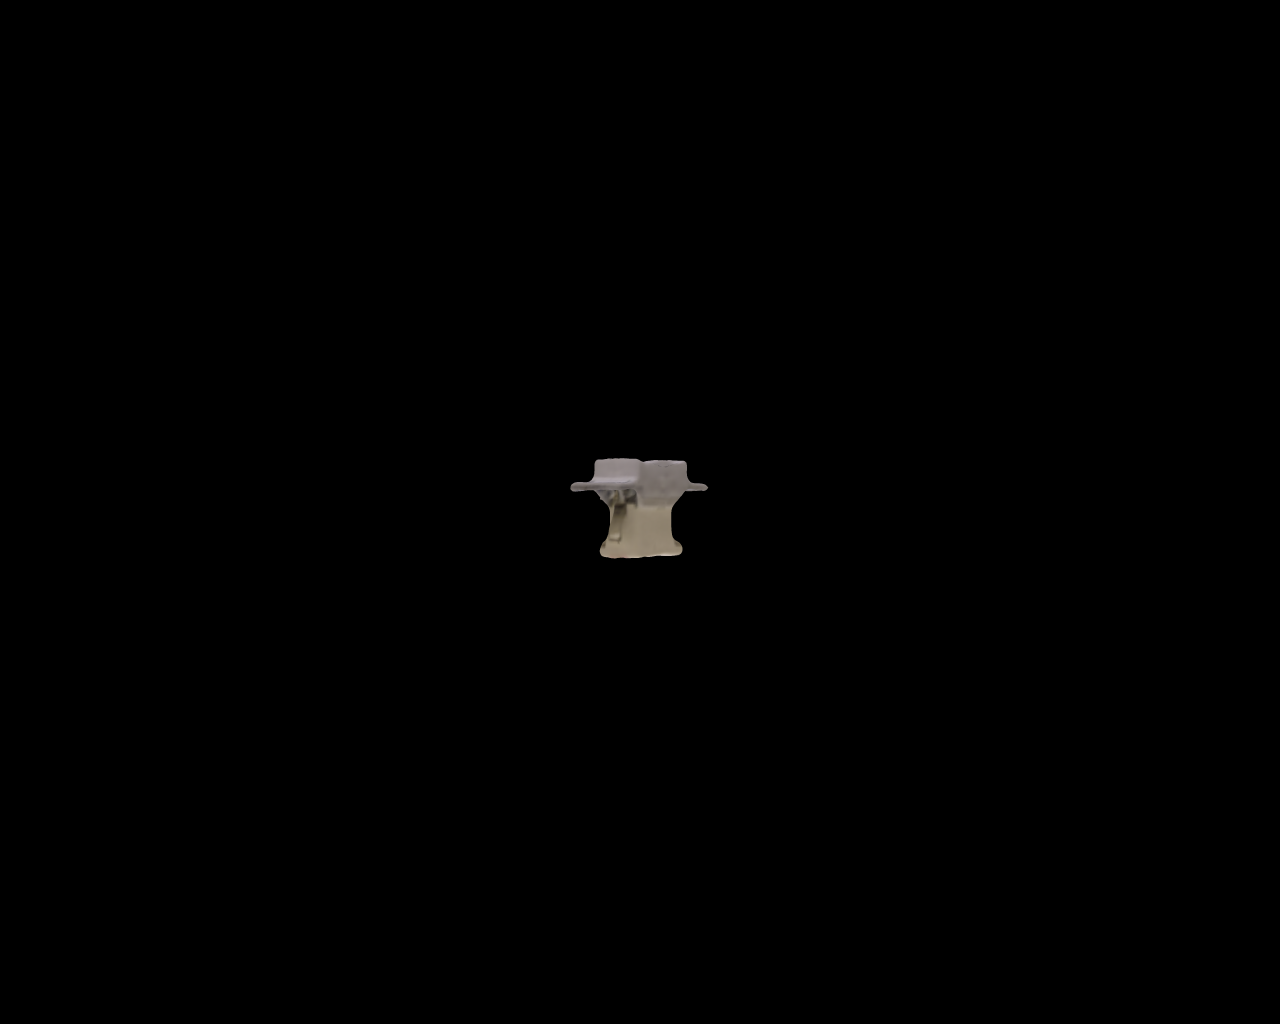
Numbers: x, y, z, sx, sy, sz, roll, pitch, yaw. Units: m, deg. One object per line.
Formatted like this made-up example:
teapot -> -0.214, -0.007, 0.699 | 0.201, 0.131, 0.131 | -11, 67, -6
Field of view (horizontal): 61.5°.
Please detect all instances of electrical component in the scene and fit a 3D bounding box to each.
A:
electrical component -> 0.001, -0.003, 0.650 | 0.081, 0.063, 0.042 | 0, 0, -44
